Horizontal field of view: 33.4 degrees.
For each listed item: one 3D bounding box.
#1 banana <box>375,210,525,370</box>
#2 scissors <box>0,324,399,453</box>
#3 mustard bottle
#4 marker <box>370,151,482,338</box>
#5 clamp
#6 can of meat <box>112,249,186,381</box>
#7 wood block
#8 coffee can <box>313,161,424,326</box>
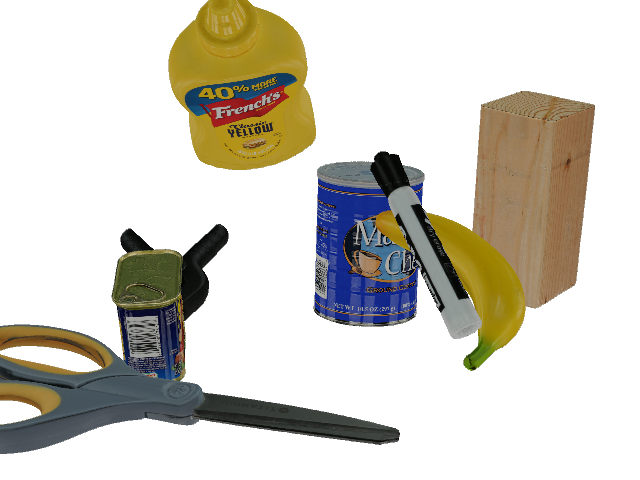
[{"bbox_3d":[0.104,0.022,0.804,0.069,0.037,0.198,-9,33,-14],"label":"banana"},{"bbox_3d":[-0.077,0.076,0.453,0.202,0.016,0.096,14,29,24],"label":"scissors"},{"bbox_3d":[-0.056,-0.115,0.756,0.096,0.058,0.191,-8,-21,0],"label":"mustard bottle"},{"bbox_3d":[0.058,-0.001,0.608,0.020,0.121,0.020,-19,-25,-10],"label":"marker"},{"bbox_3d":[-0.150,0.033,1.153,0.120,0.039,0.171,-13,38,-7],"label":"clamp"},{"bbox_3d":[-0.146,0.067,0.930,0.057,0.084,0.102,-3,25,-5],"label":"can of meat"},{"bbox_3d":[0.225,-0.045,1.145,0.090,0.206,0.090,19,28,38],"label":"wood block"},{"bbox_3d":[0.046,0.001,1.033,0.103,0.140,0.103,2,14,-1],"label":"coffee can"}]
